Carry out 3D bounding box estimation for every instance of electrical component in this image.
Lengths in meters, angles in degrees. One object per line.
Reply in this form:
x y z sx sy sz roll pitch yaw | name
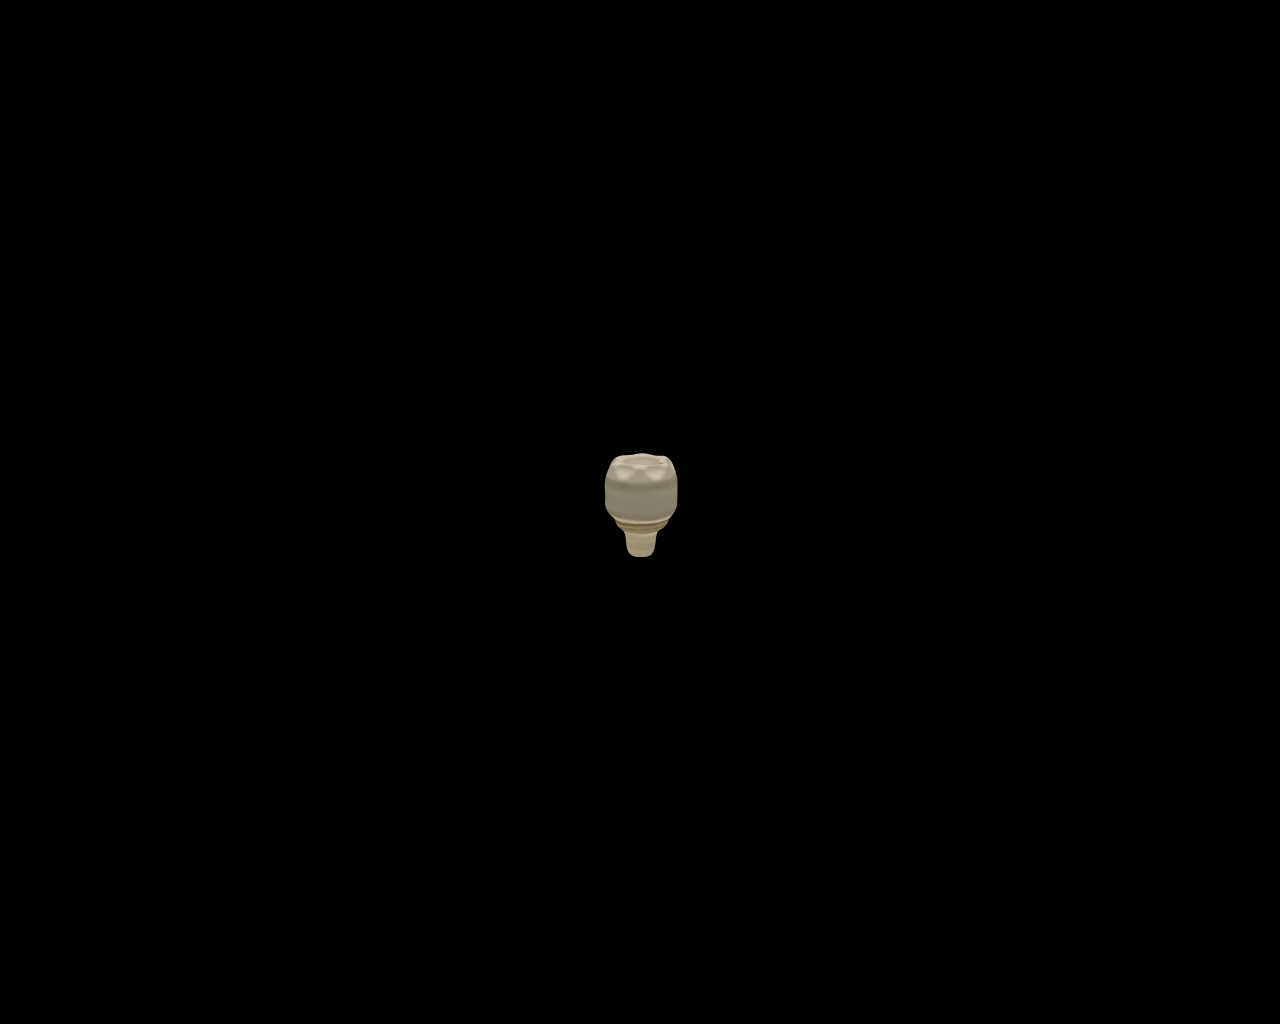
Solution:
0.001 -0.003 0.650 0.043 0.062 0.043 0 16 0 | electrical component
